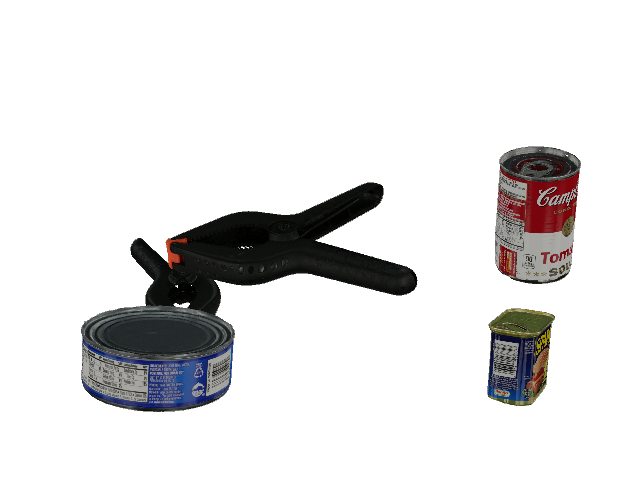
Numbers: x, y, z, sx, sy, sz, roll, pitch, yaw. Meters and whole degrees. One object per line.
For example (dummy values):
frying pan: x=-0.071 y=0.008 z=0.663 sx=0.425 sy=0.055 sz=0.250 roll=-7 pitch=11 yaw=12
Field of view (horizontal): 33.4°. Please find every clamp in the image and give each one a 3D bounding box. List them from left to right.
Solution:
clamp: x=-0.138 y=0.043 z=1.153 sx=0.120 sy=0.039 sz=0.171 roll=-13 pitch=39 yaw=-7
clamp: x=-0.027 y=-0.002 z=0.932 sx=0.210 sy=0.036 sz=0.164 roll=-2 pitch=31 yaw=0

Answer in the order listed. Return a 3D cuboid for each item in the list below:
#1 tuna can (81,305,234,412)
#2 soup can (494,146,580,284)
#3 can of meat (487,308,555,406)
tuna can: x=-0.092 y=0.066 z=0.603 sx=0.086 sy=0.034 sz=0.086 roll=4 pitch=14 yaw=-1
soup can: x=0.187 y=-0.022 z=0.927 sx=0.068 sy=0.102 sz=0.068 roll=-2 pitch=27 yaw=1
can of meat: x=0.221 y=0.128 z=1.184 sx=0.058 sy=0.084 sz=0.102 roll=7 pitch=12 yaw=24
